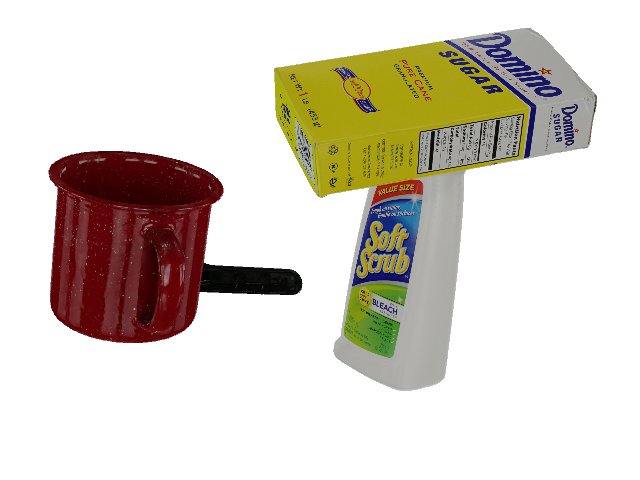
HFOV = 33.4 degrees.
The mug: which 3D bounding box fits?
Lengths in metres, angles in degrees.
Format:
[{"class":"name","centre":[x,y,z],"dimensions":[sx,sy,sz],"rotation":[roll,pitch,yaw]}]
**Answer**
[{"class":"mug","centre":[-0.098,0.008,0.574],"dimensions":[0.093,0.081,0.117],"rotation":[-3,24,-30]}]

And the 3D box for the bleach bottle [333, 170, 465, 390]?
[{"class":"bleach bottle","centre":[0.070,-0.009,0.883],"dimensions":[0.067,0.251,0.103],"rotation":[-8,21,-38]}]

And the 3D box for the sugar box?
[{"class":"sugar box","centre":[0.068,-0.082,0.654],"dimensions":[0.176,0.048,0.093],"rotation":[-13,41,-11]}]

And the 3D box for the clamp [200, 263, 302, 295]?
[{"class":"clamp","centre":[-0.146,0.042,1.056],"dimensions":[0.210,0.036,0.164],"rotation":[12,21,38]}]
